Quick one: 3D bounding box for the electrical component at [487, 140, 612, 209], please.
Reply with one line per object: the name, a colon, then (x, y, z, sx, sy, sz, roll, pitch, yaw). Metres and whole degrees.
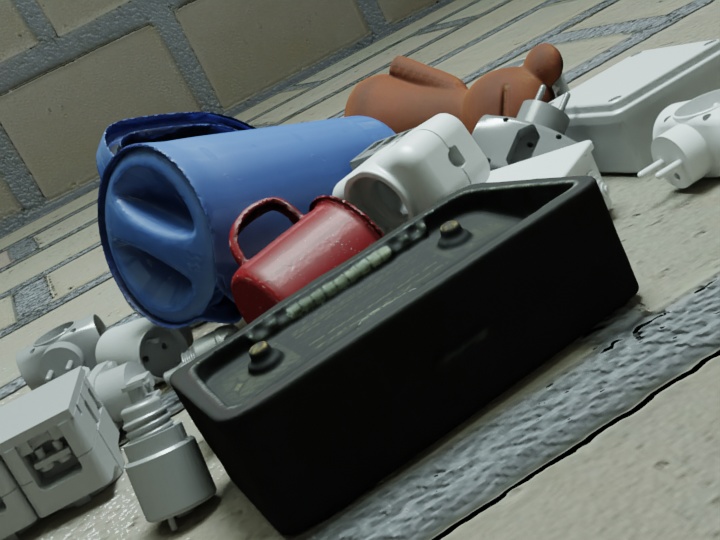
electrical component: (0.109, -0.036, 0.703, 0.100, 0.048, 0.099, -16, 18, 35)

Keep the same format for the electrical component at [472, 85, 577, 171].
electrical component: (0.127, -0.096, 0.774, 0.079, 0.077, 0.043, -66, -20, -9)

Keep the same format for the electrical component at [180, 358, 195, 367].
electrical component: (-0.073, 0.065, 0.671, 0.066, 0.047, 0.076, -27, 15, -3)

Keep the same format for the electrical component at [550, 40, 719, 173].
electrical component: (0.209, -0.120, 0.802, 0.109, 0.056, 0.109, -31, 15, -15)

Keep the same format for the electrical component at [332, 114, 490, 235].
electrical component: (0.029, -0.053, 0.697, 0.059, 0.053, 0.095, -42, 10, -37)

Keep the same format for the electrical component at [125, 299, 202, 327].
electrical component: (-0.159, 0.001, 0.944, 0.099, 0.099, 0.064, -22, 21, 17)

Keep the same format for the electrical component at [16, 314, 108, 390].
electrical component: (-0.261, 0.079, 0.947, 0.077, 0.044, 0.079, -27, 15, -1)

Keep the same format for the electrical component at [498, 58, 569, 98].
electrical component: (0.105, -0.147, 1.065, 0.186, 0.060, 0.105, -15, 18, 36)

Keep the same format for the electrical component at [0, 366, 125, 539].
electrical component: (-0.232, 0.133, 0.678, 0.150, 0.061, 0.089, -27, 15, -3)

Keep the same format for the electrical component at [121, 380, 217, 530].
electrical component: (-0.106, 0.097, 0.572, 0.040, 0.078, 0.040, -23, 0, 0)

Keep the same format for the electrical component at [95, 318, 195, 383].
electrical component: (-0.159, 0.056, 0.851, 0.079, 0.044, 0.077, -37, 18, -34)

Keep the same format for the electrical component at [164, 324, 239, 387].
electrical component: (-0.109, 0.064, 0.758, 0.061, 0.035, 0.035, -27, 15, 5)

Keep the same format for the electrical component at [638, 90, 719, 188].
electrical component: (0.211, -0.078, 0.678, 0.079, 0.044, 0.077, -31, 15, -14)
